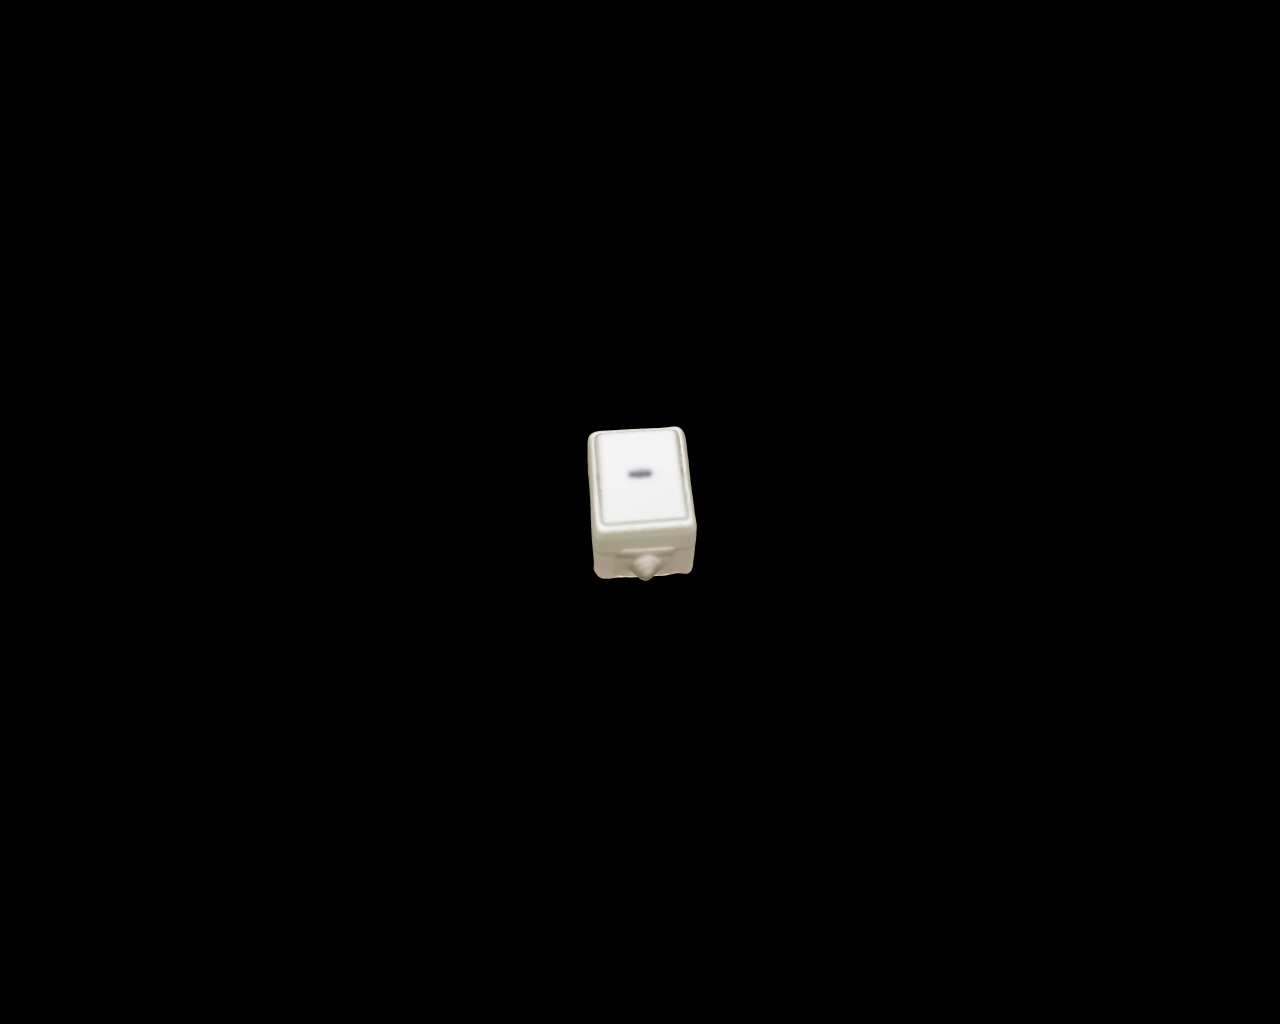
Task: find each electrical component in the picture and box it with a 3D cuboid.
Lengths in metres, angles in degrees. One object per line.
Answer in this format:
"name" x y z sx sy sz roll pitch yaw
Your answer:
"electrical component" 0.001 -0.003 0.650 0.062 0.096 0.061 -3 -36 -2
